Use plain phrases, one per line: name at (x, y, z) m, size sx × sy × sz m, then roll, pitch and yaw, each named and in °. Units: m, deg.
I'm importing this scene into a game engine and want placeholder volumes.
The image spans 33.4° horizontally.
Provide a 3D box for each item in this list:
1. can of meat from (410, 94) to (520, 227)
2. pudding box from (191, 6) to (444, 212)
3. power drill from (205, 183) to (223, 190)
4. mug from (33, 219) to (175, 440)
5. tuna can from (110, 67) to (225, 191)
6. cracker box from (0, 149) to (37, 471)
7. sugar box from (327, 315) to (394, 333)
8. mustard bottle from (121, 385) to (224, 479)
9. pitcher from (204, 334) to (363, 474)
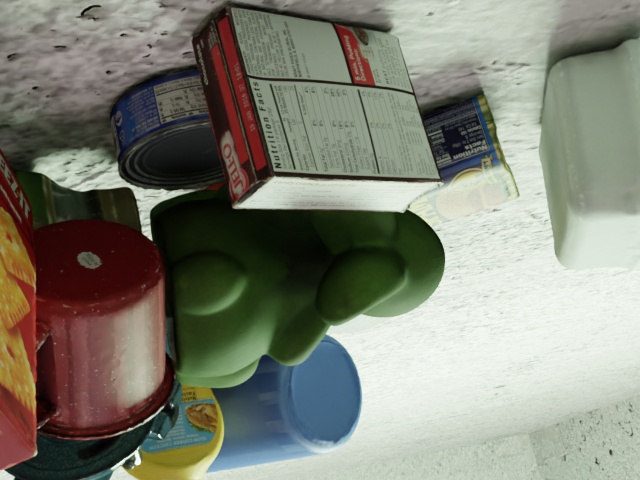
can of meat at (0.079, -0.046, 0.691) m, size 0.084 × 0.057 × 0.102 m, roll -19°, pitch 162°, yaw 10°
pudding box at (0.000, -0.061, 0.520) m, size 0.113 × 0.090 × 0.039 m, roll -1°, pitch 158°, yaw -38°
power drill at (-0.005, 0.001, 0.771) m, size 0.184 × 0.057 × 0.187 m, roll -14°, pitch 163°, yaw 1°
mug at (-0.126, 0.048, 0.546) m, size 0.093 × 0.081 × 0.117 m, roll 17°, pitch -144°, yaw 17°
tuna can at (-0.068, -0.058, 0.570) m, size 0.086 × 0.034 × 0.086 m, roll -13°, pitch 163°, yaw -4°
cracker box at (-0.206, 0.038, 0.446) m, size 0.164 × 0.214 × 0.072 m, roll -24°, pitch 119°, yaw -3°
sugar box at (-0.002, 0.052, 0.962) m, size 0.094 × 0.048 × 0.175 m, roll -27°, pitch 155°, yaw 37°
mustard bottle at (-0.133, 0.147, 0.907) m, size 0.096 × 0.191 × 0.058 m, roll -5°, pitch 161°, yaw -28°
pitcher at (-0.074, 0.150, 1.020) m, size 0.243 × 0.149 × 0.144 m, roll -15°, pitch 150°, yaw 43°
